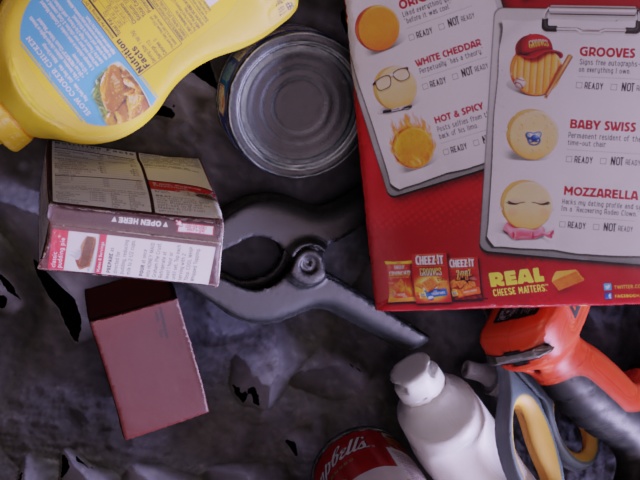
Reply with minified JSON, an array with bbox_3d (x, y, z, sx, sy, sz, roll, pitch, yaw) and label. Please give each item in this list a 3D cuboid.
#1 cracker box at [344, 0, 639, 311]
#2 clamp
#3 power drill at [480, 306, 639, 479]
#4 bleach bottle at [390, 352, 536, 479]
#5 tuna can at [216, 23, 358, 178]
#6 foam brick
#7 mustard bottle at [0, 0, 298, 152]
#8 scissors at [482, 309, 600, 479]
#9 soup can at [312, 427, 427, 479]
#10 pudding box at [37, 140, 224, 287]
[{"bbox_3d":[0.105,-0.073,0.569,0.164,0.072,0.214,-3,97,20],"label":"cracker box"},{"bbox_3d":[-0.004,0.001,0.637,0.171,0.039,0.120,7,94,-20],"label":"clamp"},{"bbox_3d":[0.194,0.077,0.669,0.187,0.057,0.184,46,52,-16],"label":"power drill"},{"bbox_3d":[0.121,0.177,0.688,0.068,0.103,0.250,-36,112,-6],"label":"bleach bottle"},{"bbox_3d":[-0.015,-0.079,0.610,0.086,0.034,0.086,-4,108,-13],"label":"tuna can"},{"bbox_3d":[-0.101,0.065,0.624,0.053,0.051,0.078,-15,110,-11],"label":"foam brick"},{"bbox_3d":[-0.113,-0.107,0.562,0.191,0.058,0.096,-37,111,-2],"label":"mustard bottle"},{"bbox_3d":[0.129,0.067,0.671,0.096,0.016,0.202,2,73,-40],"label":"scissors"},{"bbox_3d":[0.039,0.170,0.665,0.068,0.102,0.068,-4,108,-13],"label":"soup can"},{"bbox_3d":[-0.102,-0.017,0.565,0.090,0.113,0.039,5,108,-16],"label":"pudding box"}]
